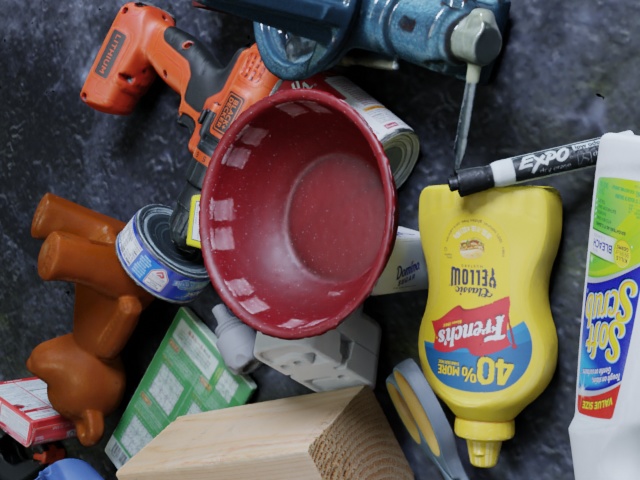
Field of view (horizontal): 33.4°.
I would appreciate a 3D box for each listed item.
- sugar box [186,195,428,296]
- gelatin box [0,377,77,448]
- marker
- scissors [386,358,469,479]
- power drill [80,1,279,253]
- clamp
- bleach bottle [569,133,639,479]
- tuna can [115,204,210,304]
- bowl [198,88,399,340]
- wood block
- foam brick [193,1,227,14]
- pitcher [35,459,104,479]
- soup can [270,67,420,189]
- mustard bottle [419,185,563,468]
[{"bbox_3d":[-0.005,0.001,0.798,0.176,0.093,0.048,17,103,37],"label":"sugar box"},{"bbox_3d":[-0.275,0.165,1.030,0.089,0.073,0.030,23,105,35],"label":"gelatin box"},{"bbox_3d":[0.142,-0.048,0.684,0.121,0.020,0.020,-12,82,2],"label":"marker"},{"bbox_3d":[0.095,0.173,0.764,0.202,0.016,0.096,66,169,-10],"label":"scissors"},{"bbox_3d":[-0.118,-0.105,0.898,0.188,0.057,0.184,34,100,31],"label":"power drill"},{"bbox_3d":[-0.331,0.217,1.098,0.172,0.039,0.120,16,104,37],"label":"clamp"},{"bbox_3d":[0.196,0.065,0.642,0.103,0.068,0.251,-146,60,-73],"label":"bleach bottle"},{"bbox_3d":[-0.127,0.011,0.900,0.034,0.085,0.086,-48,63,27],"label":"tuna can"},{"bbox_3d":[-0.004,-0.016,0.703,0.162,0.055,0.162,-2,87,37],"label":"bowl"},{"bbox_3d":[-0.044,0.182,0.818,0.207,0.090,0.091,-17,105,39],"label":"wood block"},{"bbox_3d":[-0.058,-0.211,0.861,0.078,0.051,0.053,9,98,38],"label":"foam brick"},{"bbox_3d":[-0.166,0.311,0.921,0.243,0.149,0.145,29,96,29],"label":"pitcher"},{"bbox_3d":[0.016,-0.080,0.795,0.102,0.068,0.069,42,116,29],"label":"soup can"},{"bbox_3d":[0.114,0.058,0.727,0.096,0.058,0.191,2,93,32],"label":"mustard bottle"}]
